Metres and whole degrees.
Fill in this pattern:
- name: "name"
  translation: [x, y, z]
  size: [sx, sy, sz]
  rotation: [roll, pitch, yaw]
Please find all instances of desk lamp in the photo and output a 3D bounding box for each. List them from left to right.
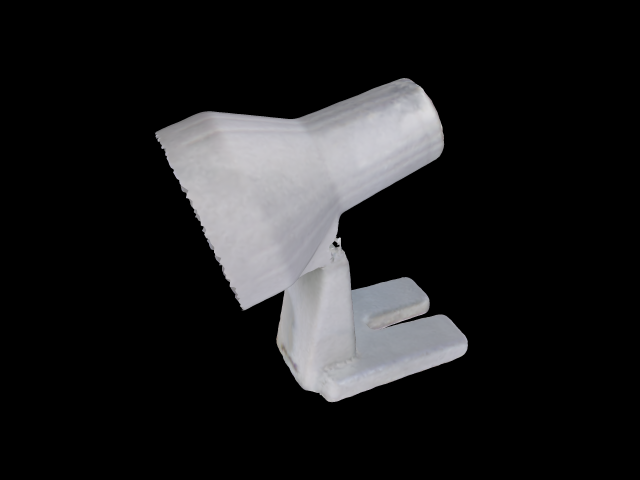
- name: "desk lamp"
  translation: [0.004, 0.001, 0.400]
  size: [0.204, 0.214, 0.117]
  rotation: [-14, 36, -20]
